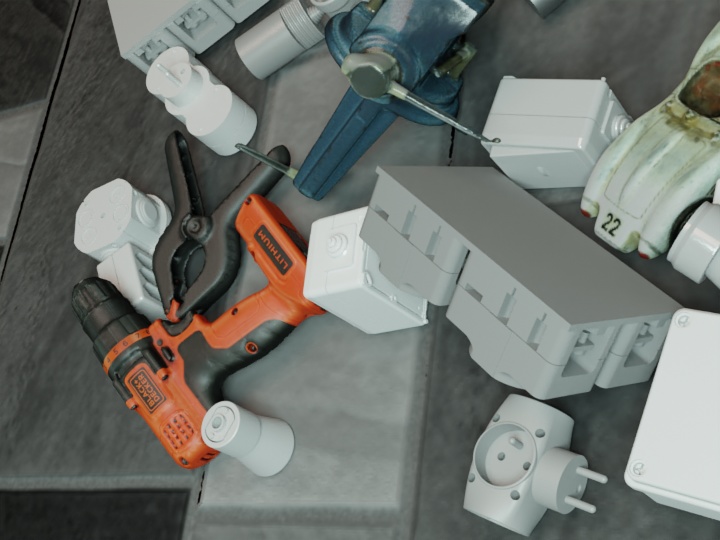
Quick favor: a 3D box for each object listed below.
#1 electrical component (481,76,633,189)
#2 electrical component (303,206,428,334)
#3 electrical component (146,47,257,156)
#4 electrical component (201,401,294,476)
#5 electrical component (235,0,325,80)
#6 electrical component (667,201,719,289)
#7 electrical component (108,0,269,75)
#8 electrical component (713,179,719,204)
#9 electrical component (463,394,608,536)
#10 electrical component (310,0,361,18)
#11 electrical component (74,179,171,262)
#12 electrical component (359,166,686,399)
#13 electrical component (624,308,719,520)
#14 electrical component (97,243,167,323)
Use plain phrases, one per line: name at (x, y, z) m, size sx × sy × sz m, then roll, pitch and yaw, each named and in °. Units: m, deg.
electrical component at (0.141, -0.091, 0.739) m, size 0.096 × 0.062 × 0.061 m, roll 9°, pitch 72°, yaw 38°
electrical component at (0.000, 0.000, 0.766) m, size 0.061 × 0.096 × 0.061 m, roll -13°, pitch 60°, yaw 35°
electrical component at (-0.156, -0.163, 0.976) m, size 0.052 × 0.074 × 0.138 m, roll -49°, pitch 49°, yaw 4°
electrical component at (-0.084, 0.120, 0.781) m, size 0.044 × 0.065 × 0.044 m, roll -16°, pitch 58°, yaw 28°
electrical component at (-0.066, -0.210, 0.959) m, size 0.081 × 0.043 × 0.043 m, roll -31°, pitch 52°, yaw 18°
electrical component at (0.209, -0.007, 0.607) m, size 0.055 × 0.045 × 0.045 m, roll 36°, pitch 89°, yaw 20°
electrical component at (-0.162, -0.261, 1.040) m, size 0.150 × 0.062 × 0.089 m, roll -34°, pitch 52°, yaw 16°
electrical component at (0.253, -0.045, 0.646) m, size 0.066 × 0.047 × 0.076 m, roll 3°, pitch 68°, yaw 36°
electrical component at (0.112, 0.124, 0.656) m, size 0.079 × 0.044 × 0.077 m, roll 15°, pitch 76°, yaw 39°
electrical component at (-0.015, -0.233, 0.934) m, size 0.040 × 0.046 × 0.040 m, roll -16°, pitch 58°, yaw 28°
electrical component at (-0.213, -0.038, 0.966) m, size 0.080 × 0.051 × 0.080 m, roll -16°, pitch 58°, yaw 28°
electrical component at (0.095, 0.004, 0.681) m, size 0.186 × 0.105 × 0.060 m, roll 44°, pitch 125°, yaw 41°
electrical component at (0.218, 0.086, 0.595) m, size 0.109 × 0.056 × 0.108 m, roll 10°, pitch 73°, yaw 38°
electrical component at (-0.206, 0.029, 0.927) m, size 0.077 × 0.047 × 0.065 m, roll -35°, pitch 51°, yaw 15°
